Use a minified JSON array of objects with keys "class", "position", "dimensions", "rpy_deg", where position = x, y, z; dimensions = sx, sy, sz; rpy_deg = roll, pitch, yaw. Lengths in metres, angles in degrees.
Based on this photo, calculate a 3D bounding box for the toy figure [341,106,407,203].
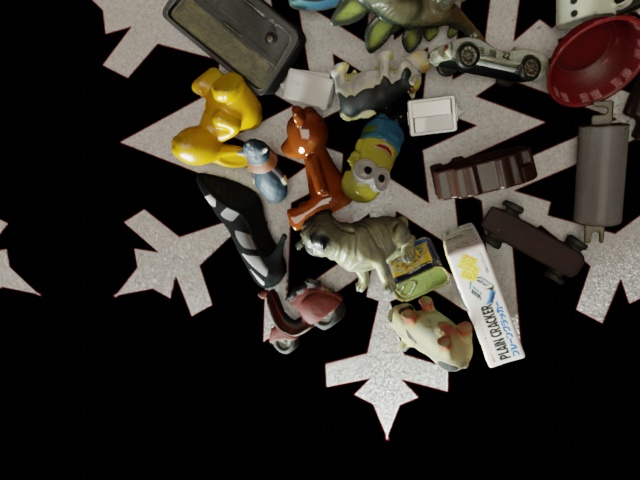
[{"class":"toy figure","position":[0.096,-0.145,0.930],"dimensions":[0.082,0.089,0.180],"rpy_deg":[18,63,5]}]

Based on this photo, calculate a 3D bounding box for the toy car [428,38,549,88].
[{"class":"toy car","position":[0.273,-0.289,0.871],"dimensions":[0.202,0.073,0.056],"rpy_deg":[5,94,-17]}]

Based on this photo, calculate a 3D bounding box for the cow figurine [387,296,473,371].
[{"class":"cow figurine","position":[0.198,0.173,0.988],"dimensions":[0.085,0.195,0.127],"rpy_deg":[-32,124,-20]}]

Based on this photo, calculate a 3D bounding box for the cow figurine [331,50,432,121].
[{"class":"cow figurine","position":[0.108,-0.258,0.896],"dimensions":[0.167,0.068,0.098],"rpy_deg":[-11,76,11]}]

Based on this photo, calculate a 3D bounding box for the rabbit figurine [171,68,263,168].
[{"class":"rabbit figurine","position":[-0.191,-0.199,0.962],"dimensions":[0.122,0.162,0.173],"rpy_deg":[27,70,34]}]

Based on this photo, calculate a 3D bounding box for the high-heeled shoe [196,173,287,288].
[{"class":"high-heeled shoe","position":[-0.159,-0.016,1.052],"dimensions":[0.249,0.086,0.145],"rpy_deg":[39,130,13]}]

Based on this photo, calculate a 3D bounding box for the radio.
[{"class":"radio","position":[-0.145,-0.372,0.944],"dimensions":[0.229,0.073,0.131],"rpy_deg":[38,107,-3]}]

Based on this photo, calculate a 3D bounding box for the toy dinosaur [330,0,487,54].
[{"class":"toy dinosaur","position":[0.093,-0.407,0.825],"dimensions":[0.471,0.105,0.198],"rpy_deg":[28,128,-27]}]

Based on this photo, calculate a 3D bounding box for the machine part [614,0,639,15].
[{"class":"machine part","position":[0.480,-0.427,0.852],"dimensions":[0.084,0.039,0.138],"rpy_deg":[-20,102,19]}]

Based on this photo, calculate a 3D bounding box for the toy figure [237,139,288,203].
[{"class":"toy figure","position":[-0.102,-0.130,0.974],"dimensions":[0.064,0.058,0.154],"rpy_deg":[-23,140,-1]}]

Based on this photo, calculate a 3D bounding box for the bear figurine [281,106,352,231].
[{"class":"bear figurine","position":[-0.024,-0.134,0.966],"dimensions":[0.132,0.120,0.195],"rpy_deg":[-27,97,18]}]

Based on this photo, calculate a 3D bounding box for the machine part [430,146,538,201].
[{"class":"machine part","position":[0.271,-0.114,0.899],"dimensions":[0.179,0.179,0.056],"rpy_deg":[-13,100,12]}]

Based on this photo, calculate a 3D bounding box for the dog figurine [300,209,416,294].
[{"class":"dog figurine","position":[0.069,-0.015,0.947],"dimensions":[0.121,0.172,0.190],"rpy_deg":[-14,132,45]}]

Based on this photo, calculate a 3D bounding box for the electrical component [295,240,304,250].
[{"class":"electrical component","position":[-0.002,-0.003,1.045],"dimensions":[0.094,0.021,0.063],"rpy_deg":[-41,96,16]}]

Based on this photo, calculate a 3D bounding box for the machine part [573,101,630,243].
[{"class":"machine part","position":[0.478,-0.112,0.913],"dimensions":[0.079,0.079,0.243],"rpy_deg":[0,104,9]}]

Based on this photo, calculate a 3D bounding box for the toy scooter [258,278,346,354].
[{"class":"toy scooter","position":[-0.047,0.133,1.063],"dimensions":[0.184,0.075,0.135],"rpy_deg":[-35,93,19]}]

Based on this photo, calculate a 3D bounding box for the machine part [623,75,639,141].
[{"class":"machine part","position":[0.620,-0.231,0.856],"dimensions":[0.201,0.087,0.201],"rpy_deg":[21,105,3]}]

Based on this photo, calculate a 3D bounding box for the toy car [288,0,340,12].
[{"class":"toy car","position":[-0.014,-0.467,0.878],"dimensions":[0.109,0.103,0.161],"rpy_deg":[-9,138,-8]}]

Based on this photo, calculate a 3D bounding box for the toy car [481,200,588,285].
[{"class":"toy car","position":[0.384,0.002,0.970],"dimensions":[0.202,0.053,0.089],"rpy_deg":[27,102,-3]}]
